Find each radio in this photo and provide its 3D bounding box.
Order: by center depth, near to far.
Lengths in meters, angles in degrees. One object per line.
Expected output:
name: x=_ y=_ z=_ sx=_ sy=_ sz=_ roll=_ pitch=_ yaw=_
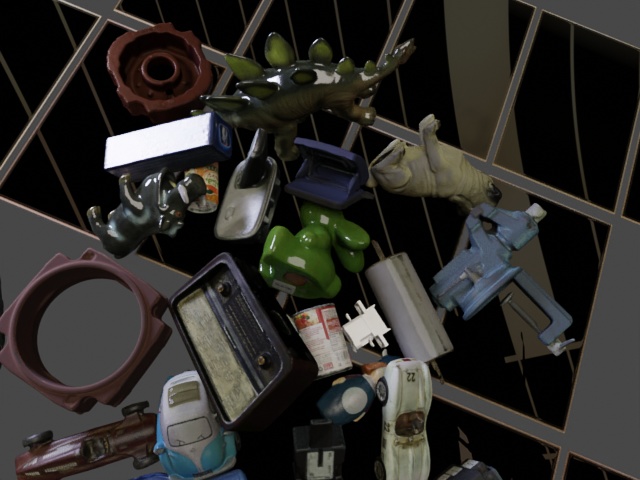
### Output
radio: x=-0.111 y=0.135 z=0.748 sx=0.131 sy=0.073 sz=0.230 roll=-43 pitch=57 yaw=9

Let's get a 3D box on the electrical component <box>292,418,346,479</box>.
electrical component: x=-0.003 y=0.287 z=0.753 sx=0.075 sy=0.048 sz=0.119 roll=-5 pitch=113 yaw=-6

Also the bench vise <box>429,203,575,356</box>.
bench vise: x=0.301 y=0.065 z=0.833 sx=0.223 sy=0.128 sz=0.241 roll=-41 pitch=71 yaw=0

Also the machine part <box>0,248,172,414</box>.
machine part: x=-0.337 y=0.129 z=0.779 sx=0.201 sy=0.087 sz=0.201 roll=34 pitch=72 yaw=3

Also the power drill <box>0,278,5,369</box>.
power drill: x=-0.558 y=0.132 z=0.758 sx=0.207 sy=0.086 sz=0.232 roll=-3 pitch=72 yaw=-3

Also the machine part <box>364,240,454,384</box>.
machine part: x=0.138 y=0.109 z=0.841 sx=0.079 sy=0.079 sz=0.243 roll=-23 pitch=77 yaw=-12

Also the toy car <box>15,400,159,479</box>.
toy car: x=-0.320 y=0.292 z=0.749 sx=0.202 sy=0.053 sz=0.089 roll=-13 pitch=78 yaw=-11

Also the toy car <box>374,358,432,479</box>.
toy car: x=0.121 y=0.271 z=0.772 sx=0.073 sy=0.056 sz=0.201 roll=1 pitch=90 yaw=-24

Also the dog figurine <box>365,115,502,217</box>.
dog figurine: x=0.190 y=-0.090 z=0.908 sx=0.172 sy=0.121 sz=0.190 roll=-32 pitch=104 yaw=26

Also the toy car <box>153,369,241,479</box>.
toy car: x=-0.173 y=0.237 z=0.735 sx=0.109 sy=0.102 sz=0.162 roll=-11 pitch=49 yaw=-9

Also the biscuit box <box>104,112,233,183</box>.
biscuit box: x=-0.238 y=-0.143 z=0.844 sx=0.203 sy=0.062 sz=0.059 roll=-8 pitch=71 yaw=19

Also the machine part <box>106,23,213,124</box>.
machine part: x=-0.273 y=-0.286 z=0.930 sx=0.179 sy=0.056 sz=0.179 roll=2 pitch=73 yaw=-7

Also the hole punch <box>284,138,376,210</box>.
hole punch: x=0.016 y=-0.112 z=0.859 sx=0.142 sy=0.116 sz=0.092 roll=16 pitch=109 yaw=19

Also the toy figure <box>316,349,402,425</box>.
toy figure: x=0.069 y=0.224 z=0.810 sx=0.154 sy=0.058 sz=0.064 roll=-30 pitch=117 yaw=-15

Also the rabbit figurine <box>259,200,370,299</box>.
rabbit figurine: x=-0.002 y=-0.003 z=0.842 sx=0.159 sy=0.121 sz=0.170 roll=17 pitch=57 yaw=6

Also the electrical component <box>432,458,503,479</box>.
electrical component: x=0.190 y=0.363 z=0.748 sx=0.134 sy=0.115 sz=0.058 roll=-32 pitch=81 yaw=-12

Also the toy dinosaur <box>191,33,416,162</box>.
toy dinosaur: x=-0.075 y=-0.221 z=0.858 sx=0.472 sy=0.198 sz=0.105 roll=-19 pitch=61 yaw=22

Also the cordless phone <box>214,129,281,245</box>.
cordless phone: x=-0.105 y=-0.075 z=0.816 sx=0.089 sy=0.184 sz=0.146 roll=17 pitch=72 yaw=-6

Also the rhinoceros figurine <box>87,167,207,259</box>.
rhinoceros figurine: x=-0.260 y=-0.045 z=0.817 sx=0.190 sy=0.073 sz=0.112 roll=-34 pitch=78 yaw=10
